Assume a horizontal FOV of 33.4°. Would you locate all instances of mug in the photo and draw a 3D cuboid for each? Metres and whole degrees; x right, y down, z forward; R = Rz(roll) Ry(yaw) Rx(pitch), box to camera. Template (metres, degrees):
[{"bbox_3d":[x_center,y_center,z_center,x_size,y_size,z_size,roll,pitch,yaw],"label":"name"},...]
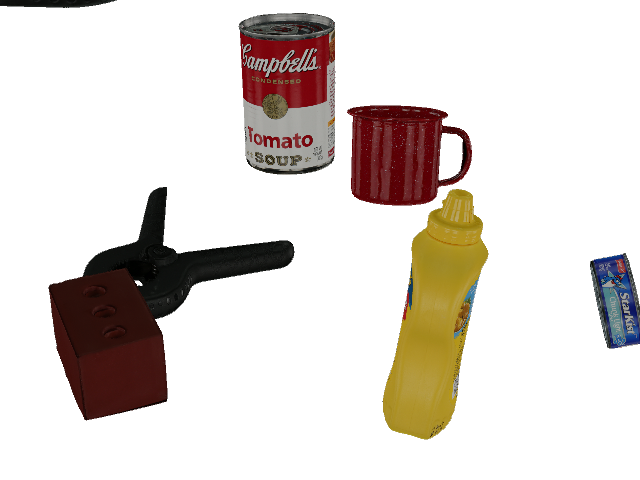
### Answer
[{"bbox_3d":[0.082,-0.079,0.994,0.117,0.081,0.093,2,14,2],"label":"mug"}]

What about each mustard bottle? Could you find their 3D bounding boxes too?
[{"bbox_3d":[0.091,0.051,0.824,0.058,0.192,0.096,14,26,12],"label":"mustard bottle"}]

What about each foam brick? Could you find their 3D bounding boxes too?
[{"bbox_3d":[-0.131,0.063,0.656,0.052,0.051,0.078,-12,36,-22],"label":"foam brick"}]

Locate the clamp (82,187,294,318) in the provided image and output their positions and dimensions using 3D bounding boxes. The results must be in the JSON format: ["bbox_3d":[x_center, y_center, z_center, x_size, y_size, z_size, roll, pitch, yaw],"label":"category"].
[{"bbox_3d":[-0.149,0.018,0.957,0.165,0.036,0.209,27,39,31],"label":"clamp"}]

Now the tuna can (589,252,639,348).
[{"bbox_3d":[0.275,0.057,0.990,0.034,0.086,0.086,-11,-2,12],"label":"tuna can"}]

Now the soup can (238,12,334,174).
[{"bbox_3d":[-0.023,-0.106,0.770,0.068,0.102,0.068,-1,25,0],"label":"soup can"}]

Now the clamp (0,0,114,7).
[{"bbox_3d":[-0.112,-0.159,0.595,0.171,0.039,0.120,-10,25,-25],"label":"clamp"}]
